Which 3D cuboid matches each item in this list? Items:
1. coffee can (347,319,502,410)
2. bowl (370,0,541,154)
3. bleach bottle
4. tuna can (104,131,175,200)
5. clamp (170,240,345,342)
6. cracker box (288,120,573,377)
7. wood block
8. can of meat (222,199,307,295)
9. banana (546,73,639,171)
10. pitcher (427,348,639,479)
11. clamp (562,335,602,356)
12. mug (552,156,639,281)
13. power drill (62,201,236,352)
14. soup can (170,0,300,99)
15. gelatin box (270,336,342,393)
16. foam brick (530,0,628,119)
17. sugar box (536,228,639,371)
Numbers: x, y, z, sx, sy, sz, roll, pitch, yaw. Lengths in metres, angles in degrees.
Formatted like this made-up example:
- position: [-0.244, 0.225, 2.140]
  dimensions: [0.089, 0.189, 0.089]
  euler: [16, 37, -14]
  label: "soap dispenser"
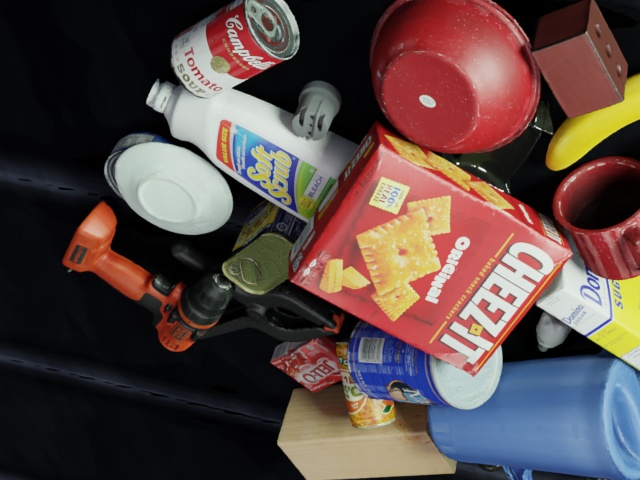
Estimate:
- position: [0.112, 0.128, 1.160]
  dimensions: [0.102, 0.102, 0.141]
  euler: [45, 152, -27]
  label: "coffee can"
- position: [0.105, -0.133, 0.921]
  dimensions: [0.162, 0.055, 0.162]
  euler: [19, 132, 22]
  label: "bowl"
- position: [-0.054, -0.086, 1.057]
  dimensions: [0.250, 0.068, 0.103]
  euler: [26, 135, -4]
  label: "bleach bottle"
- position: [-0.184, -0.074, 1.138]
  dimensions: [0.086, 0.033, 0.086]
  euler: [11, 138, 10]
  label: "tuna can"
- position: [-0.075, 0.083, 1.263]
  dimensions: [0.210, 0.036, 0.165]
  euler: [16, 140, 10]
  label: "clamp"
- position: [0.100, 0.013, 1.002]
  dimensions: [0.213, 0.072, 0.164]
  euler: [28, 114, -13]
  label: "cracker box"
- position: [0.064, 0.237, 1.336]
  dimensions: [0.206, 0.090, 0.090]
  euler: [-10, 131, 29]
  label: "wood block"
- position: [-0.048, -0.002, 1.126]
  dimensions: [0.057, 0.084, 0.102]
  euler: [37, 136, -19]
  label: "can of meat"
- position: [0.273, -0.111, 0.924]
  dimensions: [0.198, 0.037, 0.069]
  euler: [-18, 125, 35]
  label: "banana"
- position: [0.238, 0.199, 1.147]
  dimensions: [0.243, 0.149, 0.145]
  euler: [-9, 125, 45]
  label: "pitcher"
- position: [0.306, 0.158, 1.198]
  dimensions: [0.120, 0.039, 0.172]
  euler: [29, 141, -10]
  label: "clamp"
- position: [0.276, -0.010, 0.978]
  dimensions: [0.093, 0.117, 0.081]
  euler: [-34, 129, 2]
  label: "mug"
- position: [-0.194, 0.040, 1.213]
  dimensions: [0.187, 0.057, 0.185]
  euler: [39, 143, -4]
  label: "power drill"
- position: [-0.078, -0.176, 0.964]
  dimensions: [0.102, 0.068, 0.068]
  euler: [-20, 125, 37]
  label: "soup can"
- position: [-0.006, 0.147, 1.308]
  dimensions: [0.073, 0.030, 0.089]
  euler: [37, 140, -20]
  label: "gelatin box"
- position: [0.217, -0.151, 0.891]
  dimensions: [0.051, 0.053, 0.078]
  euler: [-16, 128, 33]
  label: "foam brick"
- position: [0.299, 0.066, 1.061]
  dimensions: [0.176, 0.093, 0.048]
  euler: [33, 135, -15]
  label: "sugar box"
